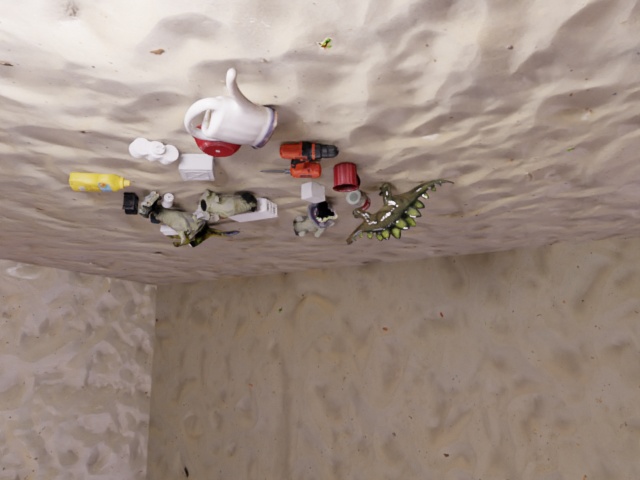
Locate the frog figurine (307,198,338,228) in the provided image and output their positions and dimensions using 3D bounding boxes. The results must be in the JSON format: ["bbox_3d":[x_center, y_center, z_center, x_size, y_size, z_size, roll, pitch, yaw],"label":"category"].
[{"bbox_3d":[0.007,-0.110,2.191,0.137,0.123,0.158,33,172,-2],"label":"frog figurine"}]

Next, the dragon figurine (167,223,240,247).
[{"bbox_3d":[-0.584,-0.033,2.548,0.410,0.122,0.243,0,-176,-1],"label":"dragon figurine"}]

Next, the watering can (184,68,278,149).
[{"bbox_3d":[-0.204,-0.314,1.287,0.224,0.105,0.344,6,165,-32],"label":"watering can"}]
